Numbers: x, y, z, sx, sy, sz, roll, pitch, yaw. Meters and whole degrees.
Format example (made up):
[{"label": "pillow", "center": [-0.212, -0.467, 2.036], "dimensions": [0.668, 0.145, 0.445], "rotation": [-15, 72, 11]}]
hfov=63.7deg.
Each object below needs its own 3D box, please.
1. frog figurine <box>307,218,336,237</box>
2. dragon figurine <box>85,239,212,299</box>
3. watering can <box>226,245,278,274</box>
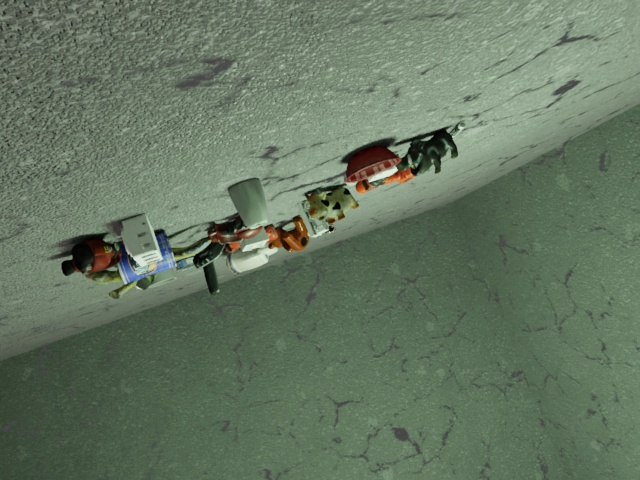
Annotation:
[{"label": "frog figurine", "center": [0.006, -0.097, 1.922], "dimensions": [0.135, 0.121, 0.163], "rotation": [-34, -157, 31]}, {"label": "dragon figurine", "center": [-0.512, 0.061, 1.558], "dimensions": [0.411, 0.121, 0.244], "rotation": [-19, -169, -5]}, {"label": "watering can", "center": [-0.301, 0.070, 2.209], "dimensions": [0.224, 0.104, 0.347], "rotation": [-21, 176, 6]}]
